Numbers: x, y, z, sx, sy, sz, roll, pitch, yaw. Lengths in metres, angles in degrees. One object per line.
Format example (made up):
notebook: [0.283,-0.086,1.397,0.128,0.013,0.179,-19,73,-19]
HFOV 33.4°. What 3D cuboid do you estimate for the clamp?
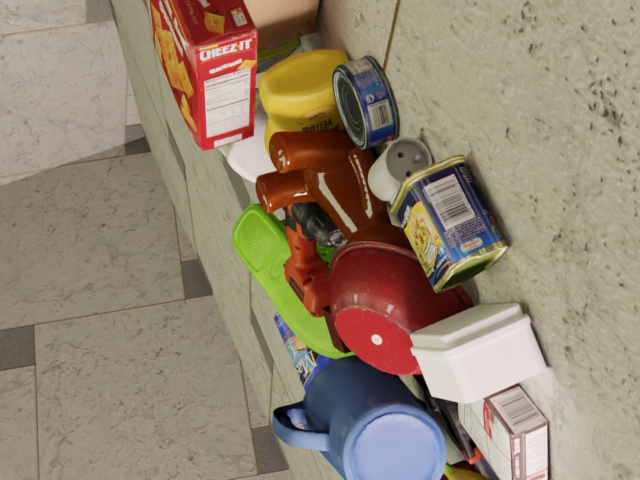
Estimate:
clamp: [0.126,0.160,1.127,0.120,0.039,0.171,67,178,-68]

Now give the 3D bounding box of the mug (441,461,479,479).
mug: [0.146,0.303,1.169,0.093,0.081,0.117,83,163,-49]

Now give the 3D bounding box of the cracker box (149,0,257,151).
cracker box: [-0.126,-0.214,1.105,0.214,0.072,0.164,100,148,-67]

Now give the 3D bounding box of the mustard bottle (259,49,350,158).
mustard bottle: [-0.013,-0.120,1.141,0.192,0.096,0.058,91,156,-61]

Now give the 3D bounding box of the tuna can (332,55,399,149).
tuna can: [0.042,-0.131,1.021,0.086,0.033,0.086,160,90,-79]

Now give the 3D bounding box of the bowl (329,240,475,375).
bowl: [0.067,0.076,0.997,0.162,0.055,0.162,24,145,18]

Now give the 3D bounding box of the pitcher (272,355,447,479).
pitcher: [0.048,0.211,1.174,0.145,0.149,0.243,46,176,-7]

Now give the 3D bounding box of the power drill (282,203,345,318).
power drill: [-0.008,0.002,1.288,0.184,0.057,0.188,-125,21,-48]

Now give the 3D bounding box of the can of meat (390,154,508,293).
can of meat: [0.105,-0.011,0.878,0.102,0.057,0.084,106,140,-73]

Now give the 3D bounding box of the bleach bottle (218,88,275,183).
bleach bottle: [-0.096,-0.140,1.319,0.068,0.102,0.251,33,-179,-22]

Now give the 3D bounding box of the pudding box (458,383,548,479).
pudding box: [0.162,0.163,0.961,0.113,0.039,0.090,-122,16,-51]

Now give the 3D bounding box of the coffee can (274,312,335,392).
coffee can: [0.008,0.154,1.509,0.103,0.102,0.140,92,155,-63]

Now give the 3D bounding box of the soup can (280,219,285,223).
soup can: [-0.033,0.016,1.550,0.102,0.068,0.068,-135,26,-63]

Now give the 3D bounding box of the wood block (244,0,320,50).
wood block: [-0.053,-0.284,1.061,0.206,0.090,0.090,102,147,-70]

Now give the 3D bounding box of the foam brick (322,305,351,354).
foam brick: [0.049,0.095,1.273,0.051,0.078,0.053,-155,46,-77]

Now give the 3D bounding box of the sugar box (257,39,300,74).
sugar box: [-0.089,-0.230,1.316,0.176,0.093,0.048,-169,60,-77]

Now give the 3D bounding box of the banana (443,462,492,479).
banana: [0.165,0.252,1.052,0.198,0.069,0.037,154,140,-77]
